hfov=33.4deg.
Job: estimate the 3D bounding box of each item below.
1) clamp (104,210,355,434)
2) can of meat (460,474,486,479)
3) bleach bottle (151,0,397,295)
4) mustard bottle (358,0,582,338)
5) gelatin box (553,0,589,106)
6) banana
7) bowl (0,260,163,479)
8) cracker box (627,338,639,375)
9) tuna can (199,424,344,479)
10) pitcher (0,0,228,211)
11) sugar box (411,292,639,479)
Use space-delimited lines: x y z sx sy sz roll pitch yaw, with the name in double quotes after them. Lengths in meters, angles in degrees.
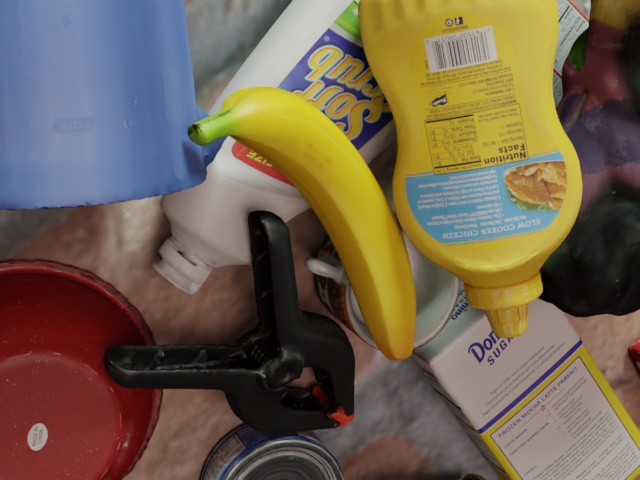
-0.039 0.069 0.599 0.120 0.039 0.171 -33 133 0 "clamp"
0.068 0.205 0.686 0.083 0.058 0.102 4 102 -29 "can of meat"
0.002 -0.072 0.592 0.102 0.068 0.251 38 90 -25 "bleach bottle"
0.083 -0.041 0.547 0.096 0.058 0.191 -9 105 11 "mustard bottle"
0.134 -0.108 0.652 0.089 0.030 0.073 36 88 -28 "gelatin box"
0.004 -0.016 0.551 0.197 0.037 0.069 48 65 -36 "banana"
-0.157 0.095 0.575 0.161 0.055 0.162 -6 106 -21 "bowl"
0.349 0.085 0.764 0.213 0.072 0.164 -36 113 -9 "cracker box"
-0.029 0.154 0.652 0.086 0.034 0.086 -5 105 -20 "tuna can"
-0.135 -0.135 0.484 0.145 0.149 0.243 0 102 17 "pitcher"
0.140 0.107 0.702 0.093 0.048 0.176 -39 110 -9 "sugar box"
